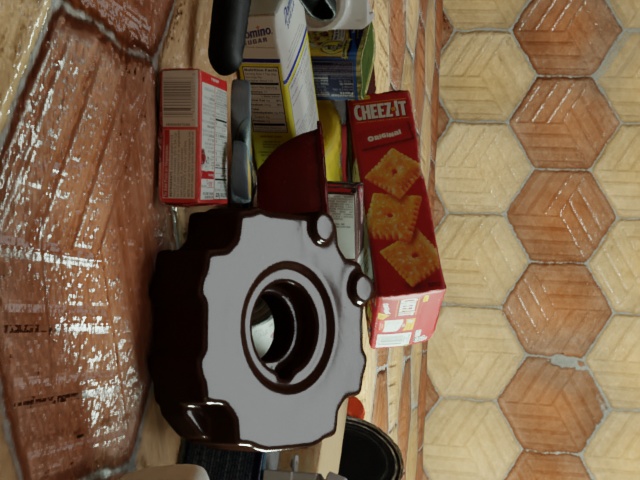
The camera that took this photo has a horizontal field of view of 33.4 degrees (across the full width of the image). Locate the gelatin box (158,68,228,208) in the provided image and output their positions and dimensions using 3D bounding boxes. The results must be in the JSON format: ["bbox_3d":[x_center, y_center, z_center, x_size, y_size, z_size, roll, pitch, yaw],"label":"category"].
[{"bbox_3d":[-0.084,-0.067,0.714,0.073,0.030,0.089,-15,107,-80],"label":"gelatin box"}]

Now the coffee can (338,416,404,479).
[{"bbox_3d":[0.012,0.250,1.003,0.102,0.103,0.140,-72,177,-55],"label":"coffee can"}]

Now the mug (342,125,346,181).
[{"bbox_3d":[0.036,-0.095,1.233,0.117,0.093,0.081,-53,176,22],"label":"mug"}]

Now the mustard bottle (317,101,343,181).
[{"bbox_3d":[0.001,-0.042,1.091,0.096,0.058,0.191,-89,173,-47],"label":"mustard bottle"}]

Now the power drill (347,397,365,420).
[{"bbox_3d":[0.011,0.281,1.168,0.184,0.057,0.188,-49,147,-72],"label":"power drill"}]

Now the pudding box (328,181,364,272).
[{"bbox_3d":[-0.006,0.001,0.981,0.039,0.090,0.113,-56,147,-67],"label":"pudding box"}]

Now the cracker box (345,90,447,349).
[{"bbox_3d":[0.072,-0.017,1.069,0.164,0.072,0.214,89,-5,-67],"label":"cracker box"}]

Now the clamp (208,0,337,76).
[{"bbox_3d":[-0.054,-0.229,0.763,0.164,0.036,0.210,-51,132,-48],"label":"clamp"}]

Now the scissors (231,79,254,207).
[{"bbox_3d":[-0.059,-0.033,0.814,0.202,0.016,0.096,93,-3,-50],"label":"scissors"}]

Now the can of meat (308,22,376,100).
[{"bbox_3d":[0.006,-0.176,1.025,0.102,0.084,0.057,-76,164,-47],"label":"can of meat"}]

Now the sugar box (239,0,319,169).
[{"bbox_3d":[-0.036,-0.139,0.917,0.093,0.048,0.176,-74,159,-48],"label":"sugar box"}]

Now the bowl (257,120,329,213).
[{"bbox_3d":[-0.021,-0.014,0.866,0.162,0.055,0.162,172,-85,-90],"label":"bowl"}]

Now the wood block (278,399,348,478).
[{"bbox_3d":[-0.037,0.191,0.857,0.091,0.090,0.206,77,19,-55],"label":"wood block"}]

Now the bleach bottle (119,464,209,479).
[{"bbox_3d":[-0.067,0.259,0.604,0.102,0.068,0.251,-50,127,-64],"label":"bleach bottle"}]

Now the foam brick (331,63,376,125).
[{"bbox_3d":[0.016,-0.155,1.103,0.053,0.078,0.051,80,15,-54],"label":"foam brick"}]

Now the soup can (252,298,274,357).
[{"bbox_3d":[-0.049,0.064,0.825,0.102,0.068,0.068,75,20,-55],"label":"soup can"}]
